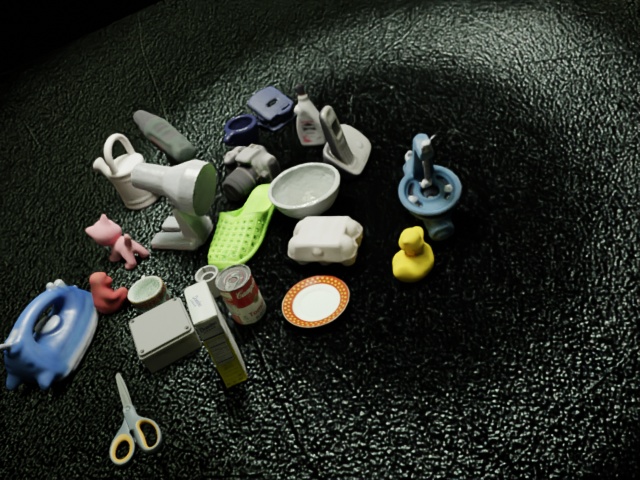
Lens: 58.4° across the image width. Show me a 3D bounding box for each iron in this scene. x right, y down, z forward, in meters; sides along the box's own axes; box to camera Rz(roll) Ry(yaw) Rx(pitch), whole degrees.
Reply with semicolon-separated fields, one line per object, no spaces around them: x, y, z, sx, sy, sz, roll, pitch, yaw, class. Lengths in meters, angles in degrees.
-0.533;0.164;1.132;0.118;0.142;0.258;-5;42;15;iron

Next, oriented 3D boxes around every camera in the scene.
-0.190;-0.169;1.414;0.142;0.101;0.137;17;51;34;camera

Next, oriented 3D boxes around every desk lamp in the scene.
-0.315;-0.082;1.274;0.202;0.214;0.118;1;44;21;desk lamp

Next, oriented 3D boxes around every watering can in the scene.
-0.500;-0.179;1.467;0.172;0.194;0.101;-12;41;7;watering can

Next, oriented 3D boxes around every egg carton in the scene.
0.011;0.004;1.170;0.150;0.069;0.107;0;43;20;egg carton

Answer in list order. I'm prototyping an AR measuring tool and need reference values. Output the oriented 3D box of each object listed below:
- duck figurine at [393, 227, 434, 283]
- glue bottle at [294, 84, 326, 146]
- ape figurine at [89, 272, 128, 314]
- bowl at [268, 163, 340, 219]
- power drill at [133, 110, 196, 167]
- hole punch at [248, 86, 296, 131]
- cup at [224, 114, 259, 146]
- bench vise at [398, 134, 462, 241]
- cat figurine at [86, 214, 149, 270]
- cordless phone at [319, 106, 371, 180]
0.172;0.021;1.079;0.077;0.086;0.105;10;48;29;duck figurine
-0.032;-0.322;1.473;0.078;0.173;0.037;-4;42;16;glue bottle
-0.451;0.105;1.207;0.077;0.092;0.076;26;56;39;ape figurine
-0.029;-0.099;1.297;0.167;0.075;0.167;-10;41;9;bowl
-0.375;-0.212;1.447;0.076;0.209;0.228;-39;44;-23;power drill
-0.135;-0.379;1.640;0.100;0.091;0.109;24;55;38;hole punch
-0.208;-0.269;1.539;0.091;0.095;0.118;12;49;31;cup
0.194;-0.129;1.136;0.121;0.220;0.206;-28;41;-12;bench vise
-0.472;-0.004;1.318;0.127;0.118;0.067;15;50;33;cat figurine
0.052;-0.249;1.351;0.094;0.185;0.147;1;44;21;cordless phone
